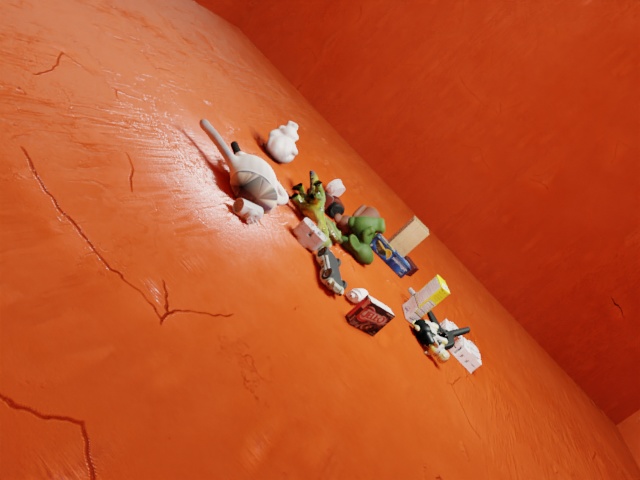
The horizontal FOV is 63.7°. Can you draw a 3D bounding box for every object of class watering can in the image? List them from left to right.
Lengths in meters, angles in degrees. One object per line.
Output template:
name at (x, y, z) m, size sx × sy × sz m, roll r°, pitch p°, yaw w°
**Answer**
watering can at (-0.223, -0.202, 1.497) m, size 0.344 × 0.103 × 0.229 m, roll 39°, pitch 19°, yaw -24°

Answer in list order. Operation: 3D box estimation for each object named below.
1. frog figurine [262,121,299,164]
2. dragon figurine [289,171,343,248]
frog figurine at (-0.137, -0.384, 2.021) m, size 0.137 × 0.158 × 0.124 m, roll 45°, pitch 17°, yaw -3°
dragon figurine at (0.005, -0.090, 1.792) m, size 0.240 × 0.121 × 0.418 m, roll 62°, pitch 18°, yaw -18°
